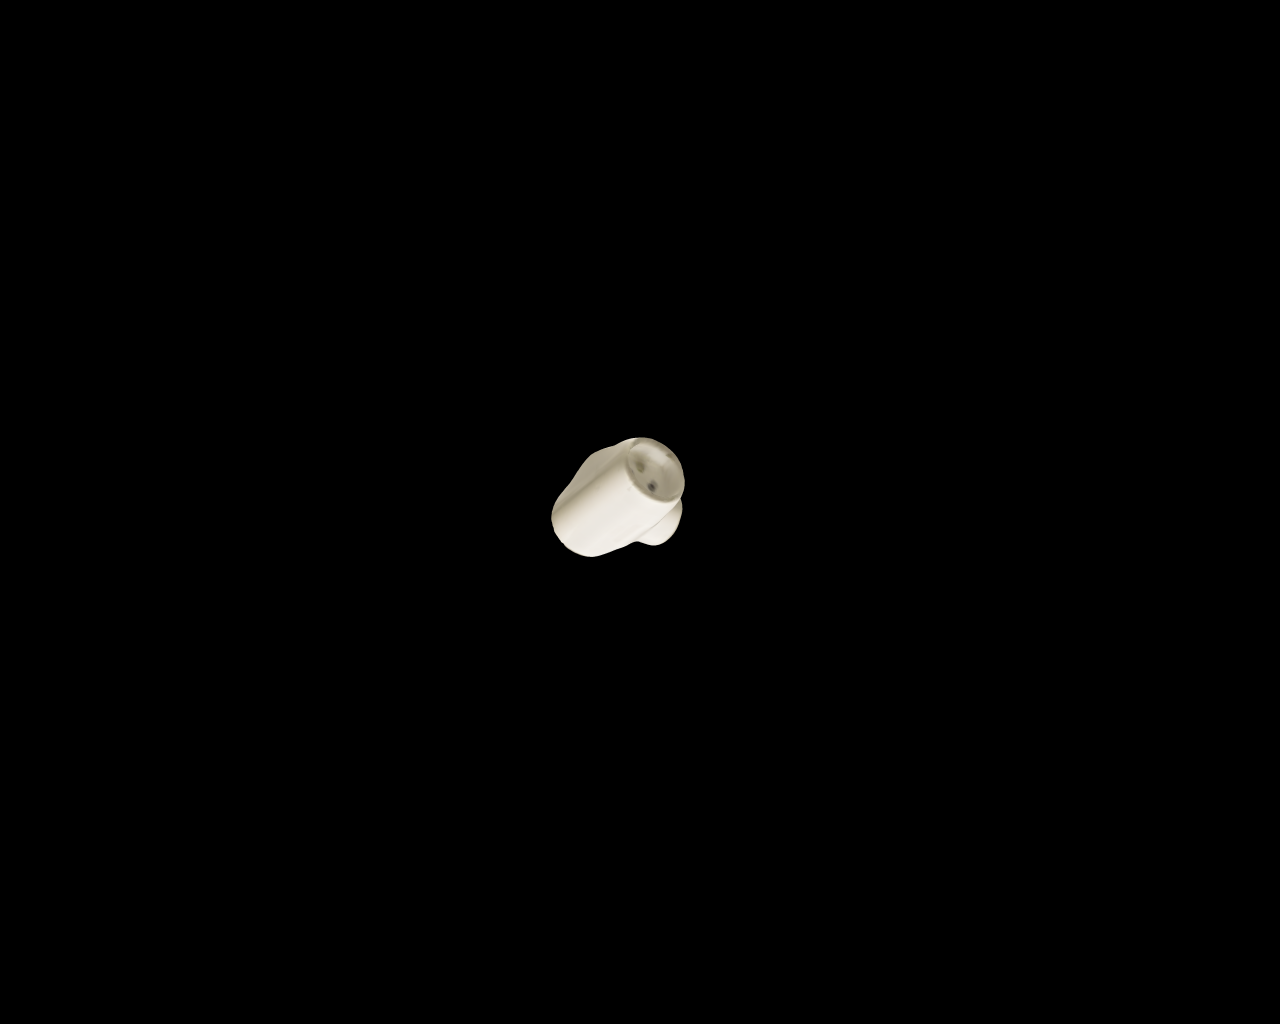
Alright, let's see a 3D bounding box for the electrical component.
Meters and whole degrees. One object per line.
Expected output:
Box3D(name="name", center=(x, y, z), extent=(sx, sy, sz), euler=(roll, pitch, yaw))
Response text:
Box3D(name="electrical component", center=(0.001, -0.003, 0.650), extent=(0.079, 0.043, 0.077), euler=(22, -39, -30))
